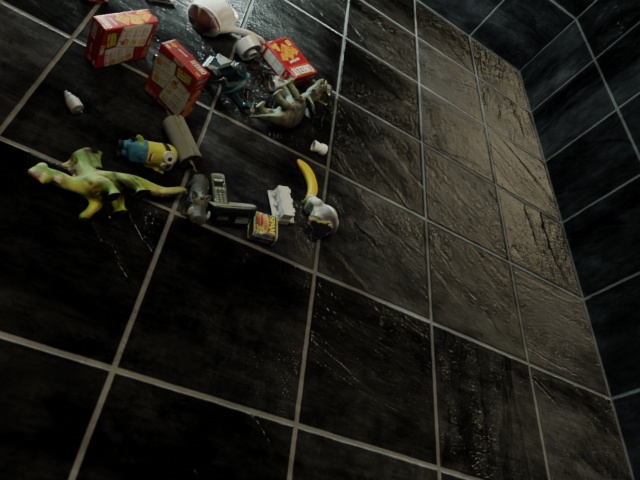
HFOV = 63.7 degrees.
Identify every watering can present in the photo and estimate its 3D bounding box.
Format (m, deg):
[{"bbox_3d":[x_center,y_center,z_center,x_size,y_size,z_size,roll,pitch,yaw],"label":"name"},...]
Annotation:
[{"bbox_3d":[-0.398,-0.898,2.114,0.346,0.102,0.229,40,45,-7],"label":"watering can"}]

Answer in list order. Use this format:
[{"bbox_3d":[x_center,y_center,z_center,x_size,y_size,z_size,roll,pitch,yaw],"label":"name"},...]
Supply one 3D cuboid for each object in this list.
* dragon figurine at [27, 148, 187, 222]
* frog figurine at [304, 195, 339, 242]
[{"bbox_3d":[-0.598,-0.182,1.445,0.245,0.120,0.414,50,34,17],"label":"dragon figurine"},{"bbox_3d":[0.005,-0.091,1.807,0.163,0.122,0.135,-88,153,-47],"label":"frog figurine"}]
